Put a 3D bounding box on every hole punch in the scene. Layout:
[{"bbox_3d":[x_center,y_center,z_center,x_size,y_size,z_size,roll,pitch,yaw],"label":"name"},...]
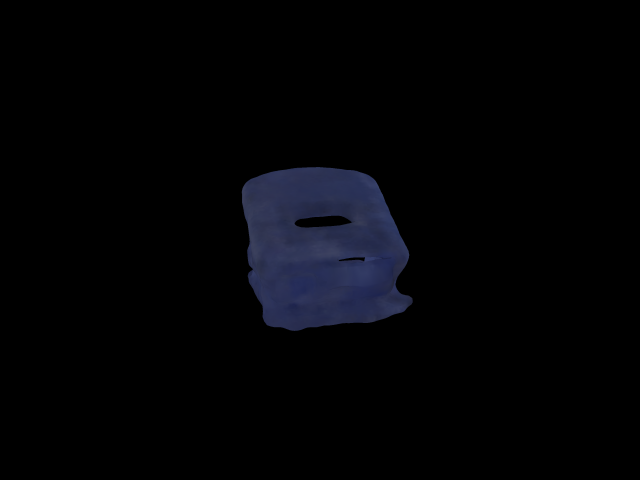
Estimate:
[{"bbox_3d":[0.004,0.001,0.400,0.109,0.091,0.101,-5,19,-14],"label":"hole punch"}]
